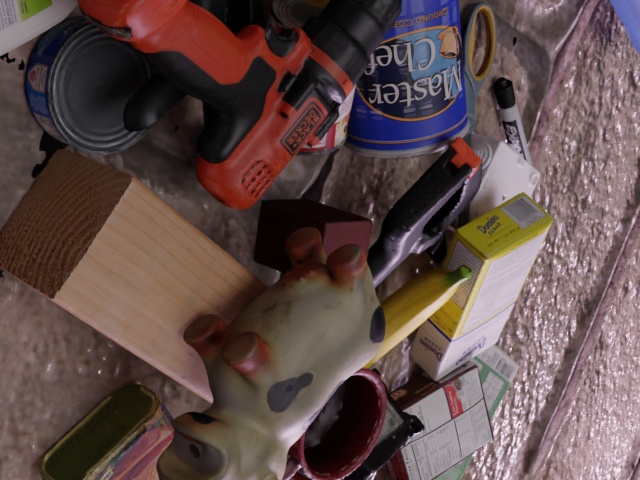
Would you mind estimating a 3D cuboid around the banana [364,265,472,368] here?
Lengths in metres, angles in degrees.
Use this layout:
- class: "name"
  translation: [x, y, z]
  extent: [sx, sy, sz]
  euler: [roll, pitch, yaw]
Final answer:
- class: "banana"
  translation: [0.045, 0.081, 0.912]
  extent: [0.198, 0.037, 0.069]
  euler: [-40, 168, 3]

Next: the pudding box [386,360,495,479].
- class: "pudding box"
  translation: [0.109, 0.175, 1.020]
  extent: [0.113, 0.039, 0.090]
  euler: [-25, 114, -25]

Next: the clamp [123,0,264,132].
- class: "clamp"
  translation: [-0.077, -0.120, 0.705]
  extent: [0.120, 0.039, 0.171]
  euler: [31, 62, -63]

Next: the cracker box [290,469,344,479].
- class: "cracker box"
  translation: [-0.009, 0.317, 0.950]
  extent: [0.164, 0.072, 0.214]
  euler: [24, 88, -46]

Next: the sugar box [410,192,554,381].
- class: "sugar box"
  translation: [0.143, 0.045, 0.968]
  extent: [0.093, 0.048, 0.176]
  euler: [-26, 150, -33]

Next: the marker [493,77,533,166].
- class: "marker"
  translation: [0.186, -0.103, 1.020]
  extent: [0.020, 0.020, 0.121]
  euler: [-43, 131, -25]

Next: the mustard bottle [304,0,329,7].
- class: "mustard bottle"
  translation: [0.021, -0.247, 0.734]
  extent: [0.096, 0.058, 0.191]
  euler: [58, 45, -67]

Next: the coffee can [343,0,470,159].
- class: "coffee can"
  translation: [0.058, -0.146, 0.816]
  extent: [0.102, 0.103, 0.140]
  euler: [-30, 124, -34]

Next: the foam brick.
- class: "foam brick"
  translation: [-0.005, 0.001, 0.828]
  extent: [0.051, 0.078, 0.053]
  euler: [-3, 107, -43]

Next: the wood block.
- class: "wood block"
  translation: [-0.109, 0.036, 0.729]
  extent: [0.205, 0.091, 0.090]
  euler: [43, 74, -44]

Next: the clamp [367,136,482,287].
- class: "clamp"
  translation: [0.084, -0.011, 0.877]
  extent: [0.164, 0.036, 0.210]
  euler: [-27, 159, -41]

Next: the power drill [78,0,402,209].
- class: "power drill"
  translation: [-0.039, -0.129, 0.628]
  extent: [0.184, 0.057, 0.187]
  euler: [-53, 140, -8]

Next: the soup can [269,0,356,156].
- class: "soup can"
  translation: [-0.007, -0.120, 0.764]
  extent: [0.068, 0.069, 0.102]
  euler: [-28, 143, -35]

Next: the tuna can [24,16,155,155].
- class: "tuna can"
  translation: [-0.144, -0.100, 0.684]
  extent: [0.085, 0.034, 0.086]
  euler: [-18, 118, -39]

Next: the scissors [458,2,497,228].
- class: "scissors"
  translation: [0.113, -0.114, 0.920]
  extent: [0.096, 0.016, 0.202]
  euler: [17, 81, -39]

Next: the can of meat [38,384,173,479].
- class: "can of meat"
  translation: [-0.141, 0.166, 0.773]
  extent: [0.102, 0.058, 0.084]
  euler: [-44, 128, -25]

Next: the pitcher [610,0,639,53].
- class: "pitcher"
  translation: [0.310, -0.276, 0.994]
  extent: [0.145, 0.149, 0.242]
  euler: [-50, 132, 2]

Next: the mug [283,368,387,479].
- class: "mug"
  translation: [-0.016, 0.137, 0.821]
  extent: [0.117, 0.082, 0.093]
  euler: [-51, 135, -18]

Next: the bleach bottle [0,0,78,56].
- class: "bleach bottle"
  translation: [-0.191, -0.143, 0.601]
  extent: [0.250, 0.068, 0.102]
  euler: [-29, 125, -37]
